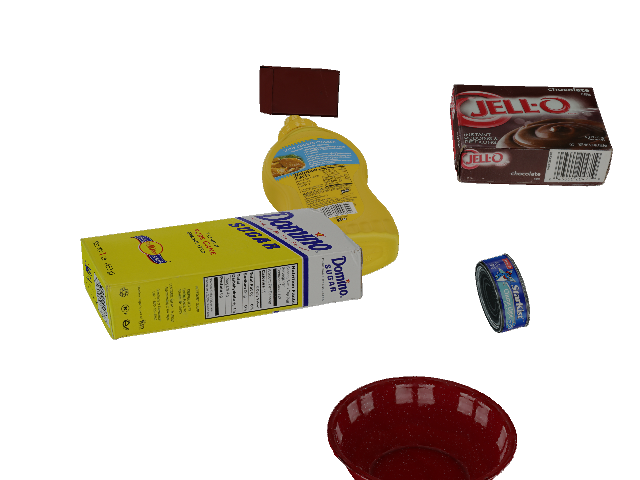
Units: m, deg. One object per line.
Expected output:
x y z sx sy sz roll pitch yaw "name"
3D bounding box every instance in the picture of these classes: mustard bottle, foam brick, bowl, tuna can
-0.002 -0.049 0.964 0.096 0.192 0.058 -13 -43 -9 "mustard bottle"
-0.023 -0.162 1.162 0.078 0.051 0.053 0 11 -18 "foam brick"
0.086 0.184 0.922 0.162 0.055 0.162 0 28 0 "bowl"
0.204 0.060 1.205 0.033 0.086 0.086 -15 2 -6 "tuna can"

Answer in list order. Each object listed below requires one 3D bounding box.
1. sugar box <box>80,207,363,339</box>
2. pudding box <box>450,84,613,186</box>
-0.068 0.019 0.736 0.176 0.048 0.093 -11 24 -19 "sugar box"
0.158 -0.082 0.816 0.113 0.039 0.090 3 40 0 "pudding box"
